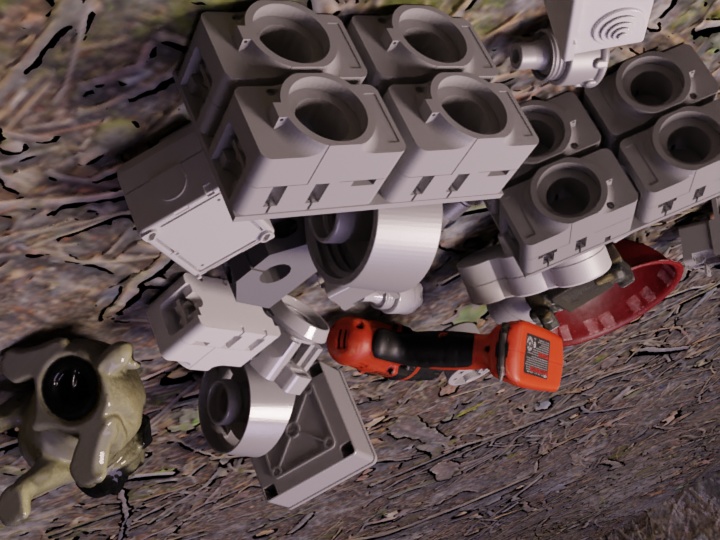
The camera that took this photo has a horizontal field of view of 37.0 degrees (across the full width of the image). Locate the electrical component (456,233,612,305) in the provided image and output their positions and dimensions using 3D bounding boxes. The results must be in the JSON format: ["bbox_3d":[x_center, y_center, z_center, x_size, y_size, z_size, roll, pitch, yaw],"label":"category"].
[{"bbox_3d":[0.143,-0.020,0.934,0.138,0.073,0.052,-14,-166,39],"label":"electrical component"}]

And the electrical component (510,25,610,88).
[{"bbox_3d":[0.131,-0.144,0.717,0.062,0.048,0.048,-7,150,-19],"label":"electrical component"}]

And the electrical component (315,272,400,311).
[{"bbox_3d":[0.000,0.000,0.878,0.064,0.042,0.081,-28,154,10],"label":"electrical component"}]

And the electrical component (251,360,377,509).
[{"bbox_3d":[-0.054,0.163,1.065,0.109,0.108,0.056,-31,151,13],"label":"electrical component"}]

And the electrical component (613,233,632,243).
[{"bbox_3d":[0.225,-0.069,0.929,0.059,0.053,0.095,-32,154,14],"label":"electrical component"}]

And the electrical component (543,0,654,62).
[{"bbox_3d":[0.128,-0.178,0.588,0.048,0.099,0.099,-10,154,-1],"label":"electrical component"}]

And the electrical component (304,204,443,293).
[{"bbox_3d":[0.001,-0.038,0.735,0.060,0.108,0.108,0,145,-32],"label":"electrical component"}]

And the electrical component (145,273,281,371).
[{"bbox_3d":[-0.118,0.043,0.845,0.056,0.050,0.089,-38,151,26],"label":"electrical component"}]

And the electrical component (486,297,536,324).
[{"bbox_3d":[0.159,0.027,1.056,0.055,0.055,0.047,-5,144,-35],"label":"electrical component"}]

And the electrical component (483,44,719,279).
[{"bbox_3d":[0.185,-0.085,0.804,0.186,0.105,0.060,-23,154,-4],"label":"electrical component"}]

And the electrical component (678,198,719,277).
[{"bbox_3d":[0.368,-0.029,1.117,0.064,0.081,0.042,-14,163,33],"label":"electrical component"}]

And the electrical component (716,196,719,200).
[{"bbox_3d":[0.288,-0.092,0.917,0.052,0.073,0.138,-30,154,11],"label":"electrical component"}]

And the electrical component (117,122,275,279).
[{"bbox_3d":[-0.102,-0.043,0.683,0.062,0.061,0.096,-29,155,7],"label":"electrical component"}]

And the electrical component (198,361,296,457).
[{"bbox_3d":[-0.099,0.116,0.953,0.064,0.099,0.099,6,141,-37],"label":"electrical component"}]

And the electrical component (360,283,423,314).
[{"bbox_3d":[0.025,0.022,0.950,0.061,0.035,0.035,1,144,-39],"label":"electrical component"}]

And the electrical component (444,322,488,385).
[{"bbox_3d":[0.109,0.088,1.134,0.055,0.047,0.055,-20,154,-10],"label":"electrical component"}]

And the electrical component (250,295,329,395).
[{"bbox_3d":[-0.063,0.057,0.901,0.057,0.078,0.058,-54,147,10],"label":"electrical component"}]

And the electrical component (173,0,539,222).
[{"bbox_3d":[0.002,-0.095,0.623,0.186,0.105,0.060,-7,149,-33],"label":"electrical component"}]
